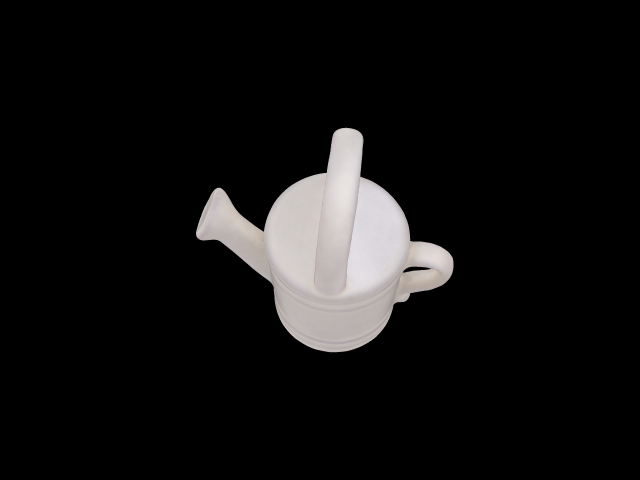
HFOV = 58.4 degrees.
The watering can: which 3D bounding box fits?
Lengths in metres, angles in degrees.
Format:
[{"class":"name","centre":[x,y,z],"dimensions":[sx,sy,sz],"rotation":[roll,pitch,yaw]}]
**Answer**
[{"class":"watering can","centre":[0.003,0.003,0.399],"dimensions":[0.173,0.194,0.101],"rotation":[-11,62,-5]}]
